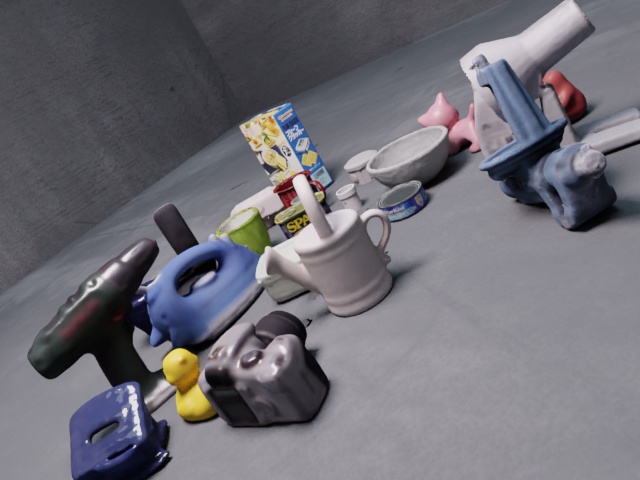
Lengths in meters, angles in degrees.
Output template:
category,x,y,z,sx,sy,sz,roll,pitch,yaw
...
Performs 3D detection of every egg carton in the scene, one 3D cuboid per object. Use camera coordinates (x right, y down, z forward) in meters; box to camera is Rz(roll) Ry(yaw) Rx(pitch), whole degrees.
category,x,y,z,sx,sy,sz,roll,pitch,yaw
egg carton,-0.138,-0.065,1.328,0.150,0.069,0.107,-30,20,-1

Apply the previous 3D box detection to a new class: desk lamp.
category,x,y,z,sx,sy,sz,roll,pitch,yaw
desk lamp,0.335,-0.220,0.832,0.202,0.214,0.118,-20,22,25

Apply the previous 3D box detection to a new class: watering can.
category,x,y,z,sx,sy,sz,roll,pitch,yaw
watering can,0.007,0.003,0.776,0.173,0.194,0.100,-36,21,-15

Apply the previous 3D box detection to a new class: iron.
category,x,y,z,sx,sy,sz,roll,pitch,yaw
iron,-0.194,0.068,0.979,0.118,0.142,0.259,-7,30,47

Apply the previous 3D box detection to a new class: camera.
category,x,y,z,sx,sy,sz,roll,pitch,yaw
camera,-0.061,0.138,0.684,0.142,0.101,0.137,-15,25,35

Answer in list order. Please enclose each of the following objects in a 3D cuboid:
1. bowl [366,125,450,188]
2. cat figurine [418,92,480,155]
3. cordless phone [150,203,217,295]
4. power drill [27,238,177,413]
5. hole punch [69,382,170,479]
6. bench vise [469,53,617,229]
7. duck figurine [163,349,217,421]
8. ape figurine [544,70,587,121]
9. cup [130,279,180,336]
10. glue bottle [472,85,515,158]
category,x,y,z,sx,sy,sz,roll,pitch,yaw
bowl,0.175,-0.143,1.074,0.167,0.075,0.167,-26,20,11
cat figurine,0.257,-0.229,1.104,0.067,0.118,0.127,-41,23,-29
cordless phone,-0.301,0.031,1.150,0.148,0.185,0.093,-39,22,-24
power drill,-0.281,0.139,0.826,0.230,0.209,0.075,-40,22,-26
hole punch,-0.251,0.244,0.706,0.108,0.091,0.101,-30,20,0
bench vise,0.271,-0.134,0.705,0.122,0.220,0.206,-38,21,-20
duck figurine,-0.167,0.182,0.748,0.104,0.086,0.078,-5,31,49
ape figurine,0.405,-0.244,0.974,0.076,0.092,0.078,-19,23,28
cup,-0.294,0.126,1.047,0.118,0.095,0.091,-33,20,-9
glue bottle,0.283,-0.211,0.943,0.077,0.173,0.037,-8,29,45
